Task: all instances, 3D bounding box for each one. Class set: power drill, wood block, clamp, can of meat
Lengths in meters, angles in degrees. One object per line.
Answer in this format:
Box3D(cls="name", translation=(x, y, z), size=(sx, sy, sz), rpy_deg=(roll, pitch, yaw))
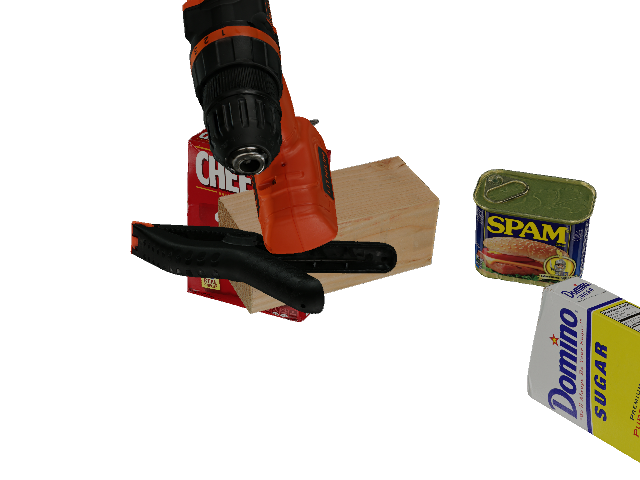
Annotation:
Box3D(cls="power drill", translation=(-0.035, -0.073, 0.673), size=(0.057, 0.184, 0.187), rpy_deg=(-12, -37, 5))
Box3D(cls="wood block", translation=(0.007, -0.008, 1.095), size=(0.205, 0.090, 0.091), rpy_deg=(-14, 40, -21))
Box3D(cls="clamp", translation=(-0.059, 0.015, 0.822), size=(0.210, 0.036, 0.164), rpy_deg=(8, 12, 15))
Box3D(cls="can of meat", translation=(0.186, -0.008, 0.940), size=(0.102, 0.084, 0.057), rpy_deg=(10, 43, 17))

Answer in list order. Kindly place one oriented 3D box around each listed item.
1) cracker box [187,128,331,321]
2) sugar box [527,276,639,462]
Box3D(cls="cracker box", translation=(-0.080, -0.020, 1.309), size=(0.164, 0.214, 0.072), rpy_deg=(15, 30, 20))
Box3D(cls="sugar box", translation=(0.223, 0.101, 0.727), size=(0.048, 0.093, 0.176), rpy_deg=(-15, 30, -39))
